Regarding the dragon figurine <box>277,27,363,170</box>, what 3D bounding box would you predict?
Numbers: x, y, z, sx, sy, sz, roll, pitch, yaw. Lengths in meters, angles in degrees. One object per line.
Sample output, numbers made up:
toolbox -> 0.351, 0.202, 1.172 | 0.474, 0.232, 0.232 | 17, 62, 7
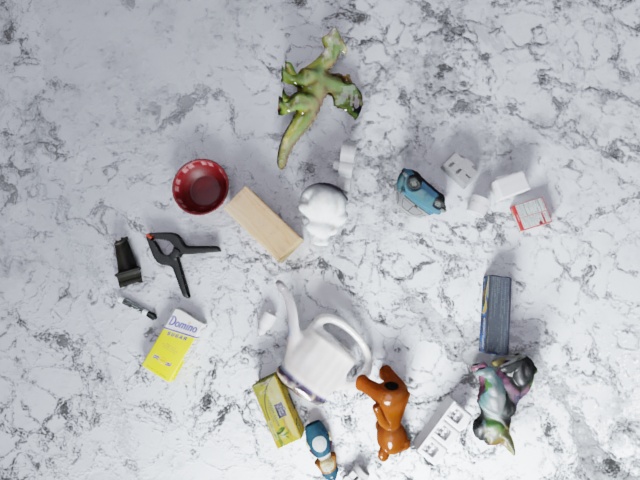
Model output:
dragon figurine -> 0.004, -0.396, 1.459 | 0.243, 0.122, 0.410 | 3, 90, -4

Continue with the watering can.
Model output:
watering can -> -0.029, 0.277, 1.323 | 0.346, 0.104, 0.225 | 39, 84, -7

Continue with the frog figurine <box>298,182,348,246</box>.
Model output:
frog figurine -> 0.004, -0.070, 1.389 | 0.137, 0.121, 0.162 | 22, 71, -13
